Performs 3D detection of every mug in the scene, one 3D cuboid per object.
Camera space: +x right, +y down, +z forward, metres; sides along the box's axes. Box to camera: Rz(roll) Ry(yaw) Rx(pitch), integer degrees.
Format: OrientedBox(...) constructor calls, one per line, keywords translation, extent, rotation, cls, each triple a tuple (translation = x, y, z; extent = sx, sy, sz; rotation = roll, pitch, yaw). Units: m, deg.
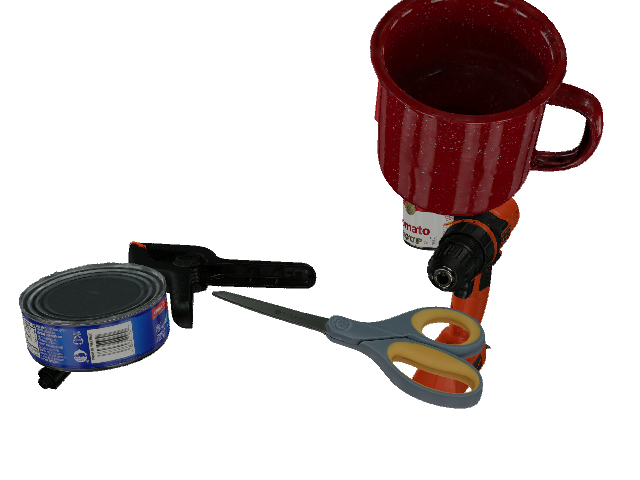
OrientedBox(translation=(0.082, -0.064, 0.534), extent=(0.117, 0.093, 0.081), rotation=(12, -35, 10), cls="mug")

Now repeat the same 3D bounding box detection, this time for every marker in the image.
OrientedBox(translation=(-0.176, 0.074, 0.836), extent=(0.020, 0.020, 0.121), rotation=(0, 34, 40), cls="marker")

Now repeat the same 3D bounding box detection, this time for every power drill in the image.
OrientedBox(translation=(0.137, 0.060, 1.040), extent=(0.057, 0.188, 0.184), rotation=(20, 30, 20), cls="power drill")

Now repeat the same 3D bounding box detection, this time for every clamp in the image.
OrientedBox(translation=(-0.132, 0.036, 1.057), extent=(0.210, 0.036, 0.164), rotation=(12, 21, 39), cls="clamp")

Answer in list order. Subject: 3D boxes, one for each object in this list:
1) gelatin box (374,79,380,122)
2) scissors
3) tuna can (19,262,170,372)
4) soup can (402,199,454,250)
OrientedBox(translation=(0.088, -0.138, 0.889), extent=(0.089, 0.030, 0.073), rotation=(-34, -27, -23), cls="gelatin box")
OrientedBox(translation=(0.031, 0.057, 0.763), extent=(0.202, 0.016, 0.096), rotation=(26, 42, 21), cls="scissors")
OrientedBox(translation=(-0.133, 0.045, 0.633), extent=(0.086, 0.034, 0.086), rotation=(-3, 21, 1), cls="tuna can")
OrientedBox(translation=(0.131, -0.048, 1.269), extent=(0.068, 0.102, 0.068), rotation=(-1, 26, 0), cls="soup can")
